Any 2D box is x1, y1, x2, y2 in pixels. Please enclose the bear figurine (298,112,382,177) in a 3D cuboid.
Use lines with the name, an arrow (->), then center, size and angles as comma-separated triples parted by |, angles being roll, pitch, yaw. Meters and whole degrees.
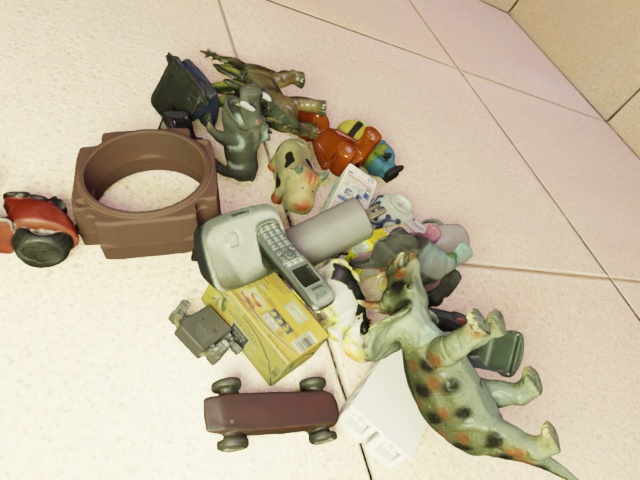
bear figurine -> 0.020, -0.236, 1.176 | 0.120, 0.132, 0.196 | -32, 78, -29

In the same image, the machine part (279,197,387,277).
machine part -> -0.002, -0.003, 0.890 | 0.243, 0.079, 0.079 | -27, 63, -7

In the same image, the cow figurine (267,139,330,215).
cow figurine -> -0.042, -0.121, 1.013 | 0.085, 0.127, 0.195 | 13, 41, -21

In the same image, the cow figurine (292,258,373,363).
cow figurine -> 0.040, 0.110, 0.832 | 0.098, 0.068, 0.167 | -43, 117, -15

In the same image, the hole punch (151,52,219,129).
hole punch -> -0.248, -0.276, 1.037 | 0.092, 0.115, 0.142 | -12, 58, -52

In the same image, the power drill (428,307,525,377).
power drill -> 0.251, 0.161, 0.907 | 0.232, 0.086, 0.207 | 15, 5, -15

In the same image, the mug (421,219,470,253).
mug -> 0.246, -0.002, 1.139 | 0.107, 0.080, 0.110 | -5, 58, -28

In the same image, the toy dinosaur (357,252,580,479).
toy dinosaur -> 0.194, 0.209, 0.745 | 0.404, 0.192, 0.131 | 61, 31, 0

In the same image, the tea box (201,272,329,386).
tea box -> -0.082, 0.114, 0.791 | 0.170, 0.068, 0.098 | 48, 40, 17

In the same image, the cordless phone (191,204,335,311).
cordless phone -> -0.077, 0.043, 0.741 | 0.184, 0.088, 0.146 | 46, 39, 20

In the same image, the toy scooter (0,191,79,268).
toy scooter -> -0.412, -0.036, 0.703 | 0.184, 0.075, 0.135 | 7, 46, -25

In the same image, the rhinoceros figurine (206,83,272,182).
rhinoceros figurine -> -0.141, -0.190, 0.969 | 0.112, 0.190, 0.073 | 27, 39, 19

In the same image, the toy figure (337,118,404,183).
toy figure -> 0.112, -0.210, 1.251 | 0.180, 0.082, 0.089 | 50, 39, 14

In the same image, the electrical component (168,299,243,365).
electrical component -> -0.160, 0.126, 0.741 | 0.102, 0.045, 0.078 | 48, 42, 14

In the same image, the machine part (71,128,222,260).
machine part -> -0.252, -0.076, 0.795 | 0.201, 0.087, 0.201 | -5, 52, -11

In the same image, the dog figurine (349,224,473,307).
dog figurine -> 0.148, 0.055, 0.935 | 0.219, 0.191, 0.109 | -14, 44, -38

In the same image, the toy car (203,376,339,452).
toy car -> -0.061, 0.227, 0.705 | 0.202, 0.053, 0.089 | 8, 57, -35

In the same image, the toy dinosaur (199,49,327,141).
toy dinosaur -> -0.128, -0.310, 1.111 | 0.198, 0.105, 0.472 | 1, 30, -30

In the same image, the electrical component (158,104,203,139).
electrical component -> -0.264, -0.196, 0.970 | 0.048, 0.075, 0.119 | -13, 63, -44
